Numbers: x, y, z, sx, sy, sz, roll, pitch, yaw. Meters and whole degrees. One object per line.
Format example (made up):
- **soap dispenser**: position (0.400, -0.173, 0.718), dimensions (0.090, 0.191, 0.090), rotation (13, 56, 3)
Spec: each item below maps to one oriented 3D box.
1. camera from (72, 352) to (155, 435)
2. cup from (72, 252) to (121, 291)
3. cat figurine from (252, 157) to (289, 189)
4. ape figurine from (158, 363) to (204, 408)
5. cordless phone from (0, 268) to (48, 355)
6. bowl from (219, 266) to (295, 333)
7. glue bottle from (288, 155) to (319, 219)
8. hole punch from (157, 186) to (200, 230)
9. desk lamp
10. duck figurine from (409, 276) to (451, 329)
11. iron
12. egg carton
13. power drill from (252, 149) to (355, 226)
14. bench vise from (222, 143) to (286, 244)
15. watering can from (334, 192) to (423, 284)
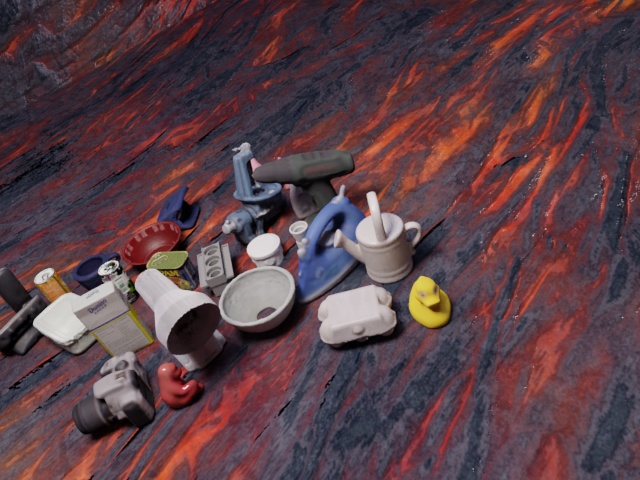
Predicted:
- **camera**: position (-0.406, 0.300, 1.106), dimensions (0.137, 0.101, 0.142), rotation (-26, 39, -7)
- **cup**: position (-0.533, 0.088, 1.414), dimensions (0.118, 0.095, 0.091), rotation (-34, 41, -16)
- **cat figurine**: position (-0.148, -0.175, 1.537), dimensions (0.128, 0.118, 0.067), rotation (-31, 40, -13)
- **ape figurine**: position (-0.277, 0.270, 1.092), dimensions (0.076, 0.092, 0.077), rotation (-37, 42, -20)
- **cordless phone**: position (-0.729, 0.165, 1.336), dimensions (0.093, 0.185, 0.148), rotation (5, 45, 28)
- **bowl**: position (-0.121, 0.136, 1.195), dimensions (0.167, 0.075, 0.167), rotation (-12, 39, 10)
- **glue bottle**: position (-0.047, -0.135, 1.402), dimensions (0.078, 0.173, 0.037), rotation (-25, 39, -6)
- **hole punch**: position (-0.394, -0.082, 1.557), dimensions (0.101, 0.091, 0.108), rotation (-11, 40, 12)
- **desk lamp**: position (-0.272, 0.161, 1.120), dimensions (0.118, 0.214, 0.202), rotation (-40, 43, -22)
- **duck figurine**: position (0.202, 0.104, 1.083), dimensions (0.077, 0.086, 0.104), rotation (-21, 39, 0)
- **iron**: position (0.011, 0.004, 1.239), dimensions (0.118, 0.142, 0.259), rotation (12, 49, 34)
- **egg carton**: position (0.070, 0.148, 1.102), dimensions (0.150, 0.069, 0.107), rotation (-15, 39, 6)
- **power drill**: position (-0.020, -0.115, 1.339), dimensions (0.229, 0.209, 0.075), rotation (-20, 39, 0)
- **bench vise**: position (-0.166, -0.109, 1.386), dimensions (0.121, 0.220, 0.207), rotation (-4, 41, 19)
- **watering can**: position (0.117, -0.008, 1.166), dimensions (0.173, 0.194, 0.100), rotation (-27, 39, -8)
